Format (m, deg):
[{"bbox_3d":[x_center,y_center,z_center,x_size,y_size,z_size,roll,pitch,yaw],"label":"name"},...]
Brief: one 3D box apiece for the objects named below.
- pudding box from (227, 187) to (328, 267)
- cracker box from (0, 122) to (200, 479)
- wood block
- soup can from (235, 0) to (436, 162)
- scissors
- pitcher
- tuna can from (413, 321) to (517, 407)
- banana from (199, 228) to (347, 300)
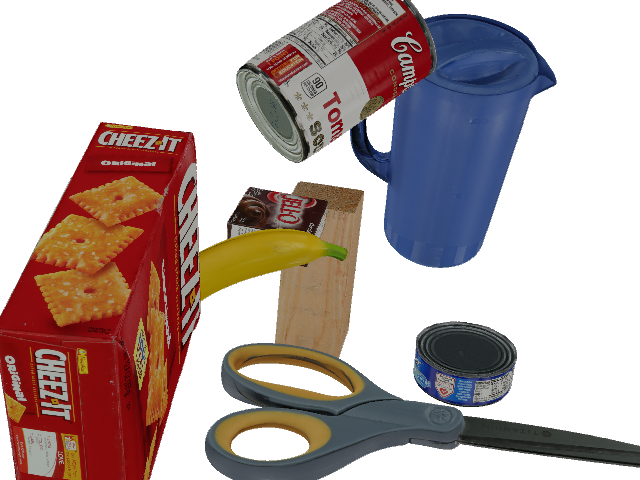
[{"bbox_3d":[-0.045,-0.016,1.127,0.090,0.039,0.113,9,26,5],"label":"pudding box"},{"bbox_3d":[-0.124,0.051,0.648,0.072,0.164,0.213,6,35,3],"label":"cracker box"},{"bbox_3d":[-0.002,0.038,1.403,0.090,0.206,0.090,9,23,7],"label":"wood block"},{"bbox_3d":[0.009,-0.101,0.637,0.102,0.068,0.069,-36,11,-16],"label":"soup can"},{"bbox_3d":[0.038,0.090,0.461,0.202,0.016,0.096,15,34,23],"label":"scissors"},{"bbox_3d":[0.119,-0.092,1.060,0.144,0.243,0.149,-29,54,-32],"label":"pitcher"},{"bbox_3d":[0.122,0.105,0.910,0.086,0.034,0.086,3,26,-2],"label":"tuna can"},{"bbox_3d":[-0.079,0.031,0.901,0.198,0.037,0.069,-19,-48,17],"label":"banana"}]
